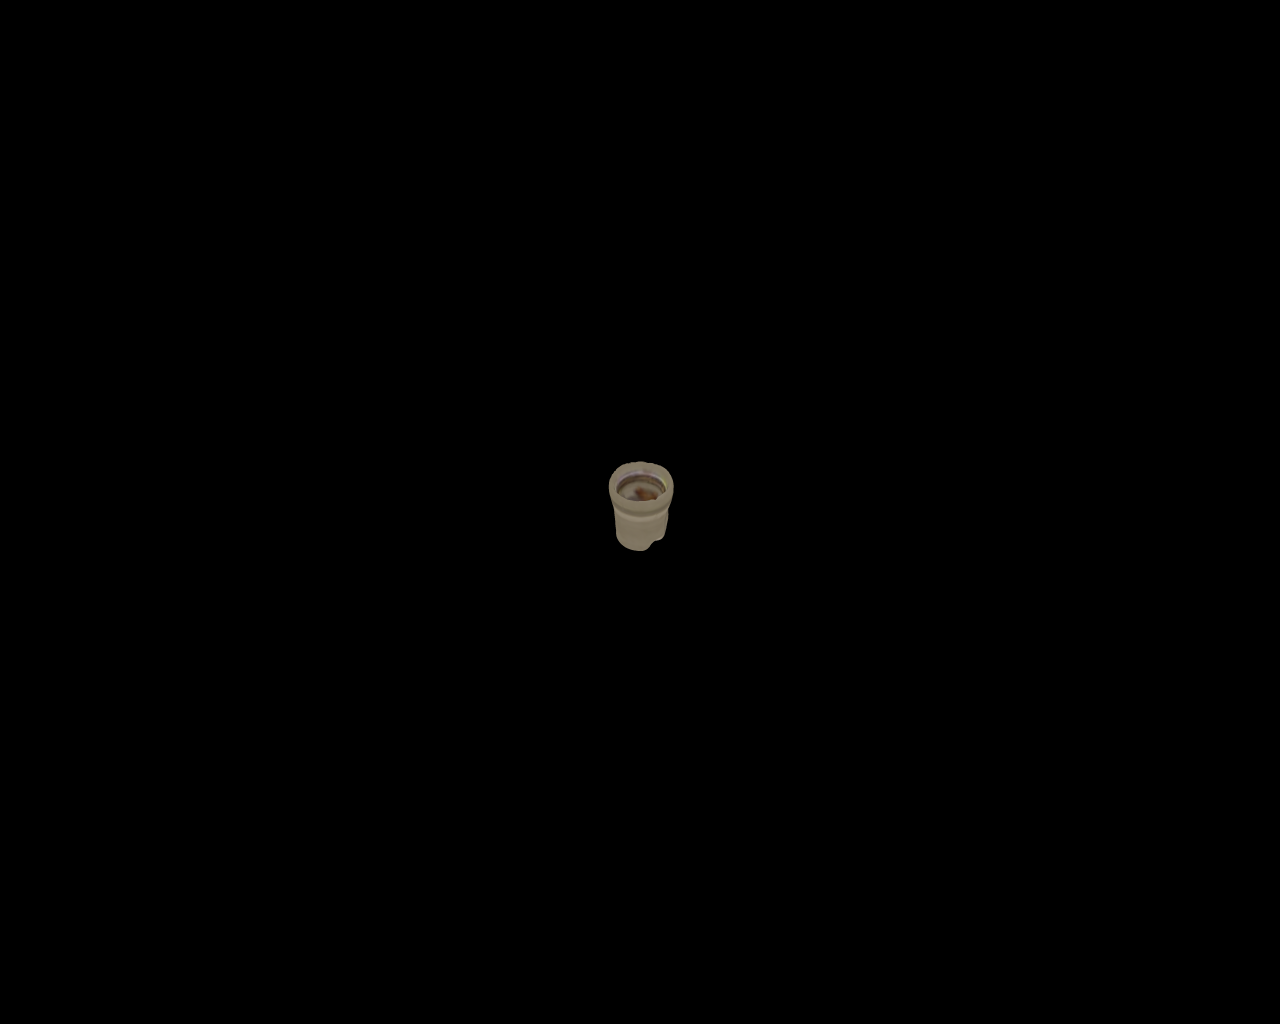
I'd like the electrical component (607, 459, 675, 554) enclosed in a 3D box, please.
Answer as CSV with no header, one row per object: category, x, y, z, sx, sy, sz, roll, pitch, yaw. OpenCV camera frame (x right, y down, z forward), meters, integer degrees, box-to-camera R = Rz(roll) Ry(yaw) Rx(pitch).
electrical component,0.001,-0.003,0.650,0.040,0.046,0.040,0,43,0
